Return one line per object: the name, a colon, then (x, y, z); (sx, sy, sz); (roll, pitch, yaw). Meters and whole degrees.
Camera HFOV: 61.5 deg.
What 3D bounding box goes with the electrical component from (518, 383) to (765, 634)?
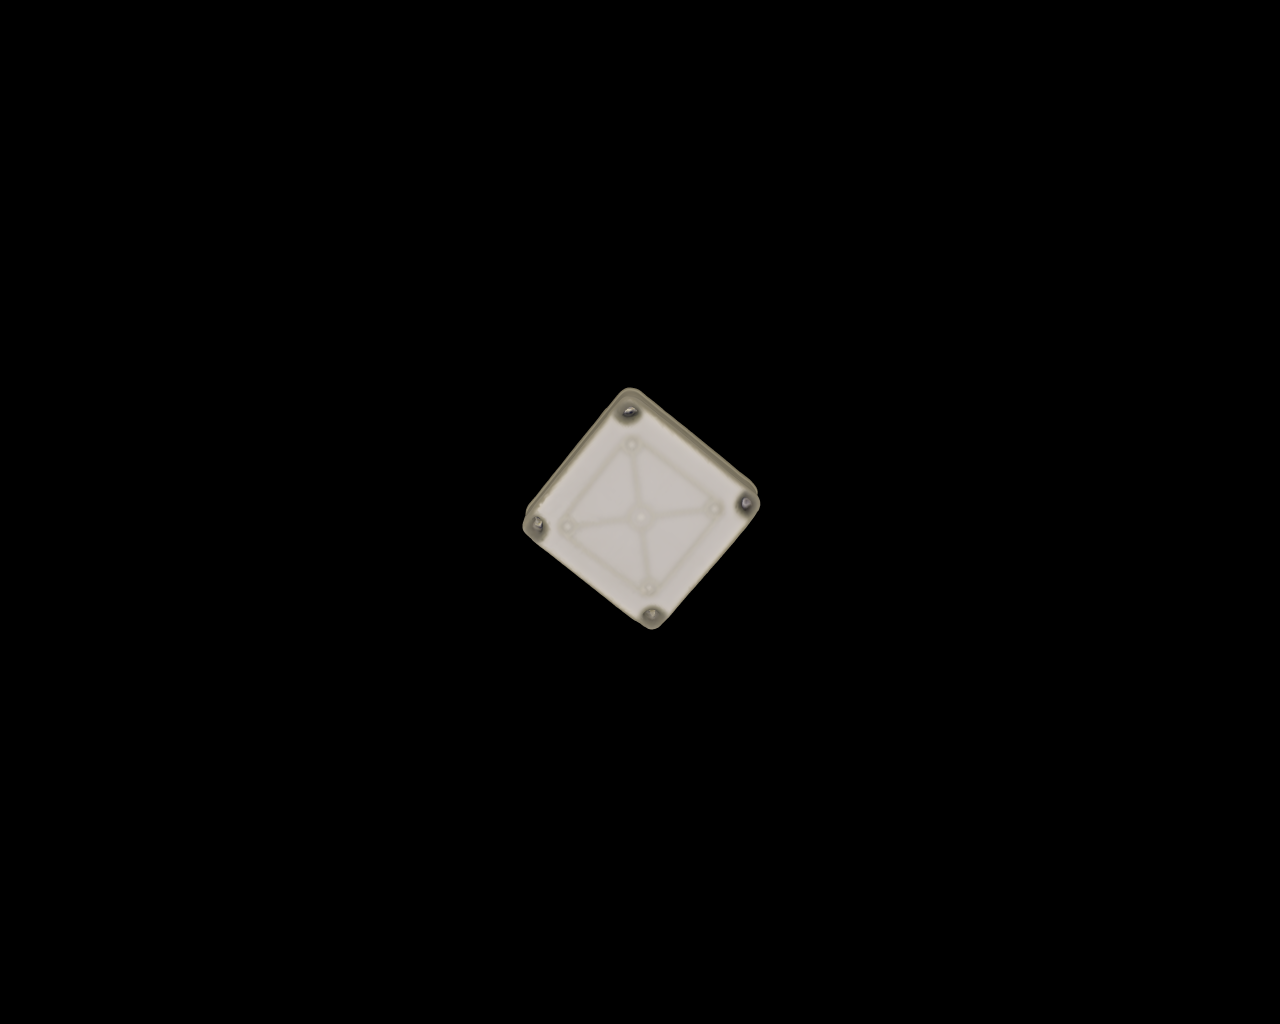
electrical component: (0.001, -0.003, 0.650); (0.108, 0.108, 0.056); (38, 9, -7)
